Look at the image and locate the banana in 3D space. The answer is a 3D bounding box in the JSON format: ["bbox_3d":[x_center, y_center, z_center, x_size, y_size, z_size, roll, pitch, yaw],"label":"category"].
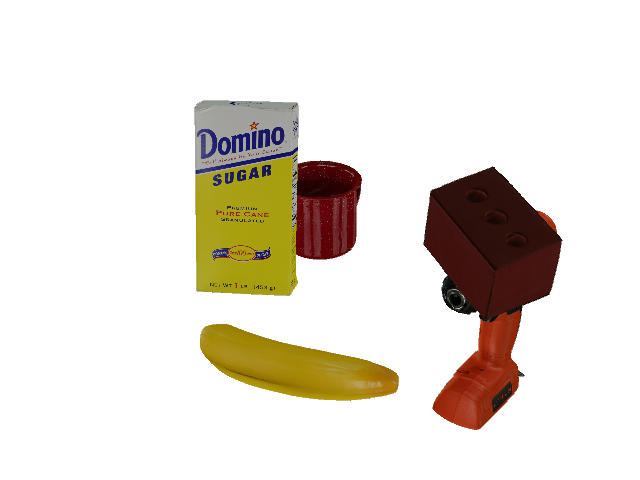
[{"bbox_3d":[-0.033,0.091,0.827,0.198,0.037,0.069,13,24,43],"label":"banana"}]

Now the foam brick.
[{"bbox_3d":[0.110,0.002,0.692,0.053,0.051,0.078,-21,51,-21],"label":"foam brick"}]

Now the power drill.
[{"bbox_3d":[0.153,0.078,0.983,0.057,0.188,0.184,24,32,27],"label":"power drill"}]

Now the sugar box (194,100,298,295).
[{"bbox_3d":[-0.068,-0.040,0.989,0.093,0.176,0.048,2,16,7],"label":"sugar box"}]

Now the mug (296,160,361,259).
[{"bbox_3d":[0.006,-0.037,1.189,0.093,0.081,0.117,19,36,31],"label":"mug"}]
